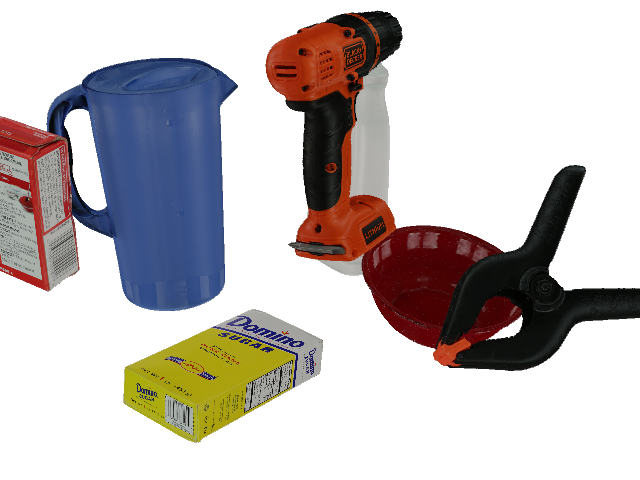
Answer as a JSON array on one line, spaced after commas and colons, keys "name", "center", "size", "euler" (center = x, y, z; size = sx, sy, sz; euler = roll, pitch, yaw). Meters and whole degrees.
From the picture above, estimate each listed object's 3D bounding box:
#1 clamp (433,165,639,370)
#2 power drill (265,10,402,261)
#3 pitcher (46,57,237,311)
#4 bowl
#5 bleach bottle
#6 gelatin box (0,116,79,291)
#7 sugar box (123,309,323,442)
[{"name": "clamp", "center": [0.156, 0.040, 0.715], "size": [0.171, 0.120, 0.039], "euler": [-41, -15, -14]}, {"name": "power drill", "center": [0.021, -0.089, 0.872], "size": [0.057, 0.188, 0.184], "euler": [4, 21, 30]}, {"name": "pitcher", "center": [-0.169, -0.055, 1.076], "size": [0.149, 0.243, 0.144], "euler": [10, 26, 27]}, {"name": "bowl", "center": [0.114, 0.054, 1.024], "size": [0.162, 0.055, 0.162], "euler": [7, 36, -5]}, {"name": "bleach bottle", "center": [0.038, -0.096, 1.157], "size": [0.067, 0.251, 0.103], "euler": [-8, 25, -35]}, {"name": "gelatin box", "center": [-0.174, -0.024, 0.597], "size": [0.073, 0.089, 0.030], "euler": [19, 36, 25]}, {"name": "sugar box", "center": [-0.087, 0.120, 0.991], "size": [0.093, 0.048, 0.175], "euler": [22, 30, 32]}]
